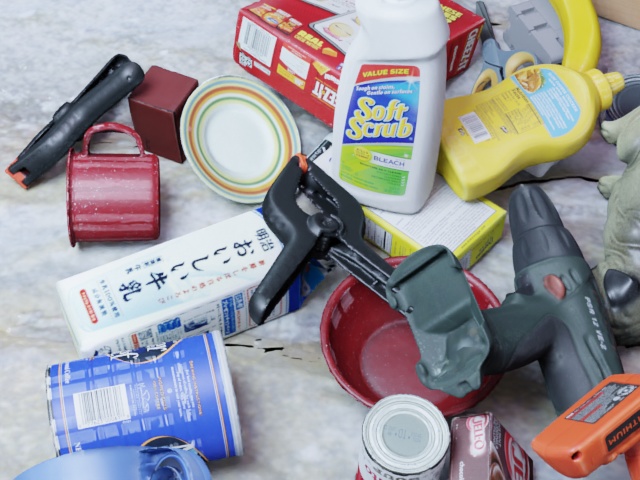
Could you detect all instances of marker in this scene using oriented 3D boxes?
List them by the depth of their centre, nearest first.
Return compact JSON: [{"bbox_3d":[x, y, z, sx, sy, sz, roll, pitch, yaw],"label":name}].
[{"bbox_3d":[-0.002,-0.082,1.064,0.020,0.020,0.121,30,57,19],"label":"marker"}]

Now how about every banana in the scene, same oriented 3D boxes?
[{"bbox_3d":[0.252,-0.226,1.097,0.069,0.037,0.198,-9,55,-7],"label":"banana"}]

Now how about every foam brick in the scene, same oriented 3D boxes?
[{"bbox_3d":[-0.151,-0.125,1.059,0.053,0.078,0.051,21,58,14],"label":"foam brick"}]

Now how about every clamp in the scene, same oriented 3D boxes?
[{"bbox_3d":[-0.006,0.001,0.907,0.164,0.036,0.210,0,43,-27],"label":"clamp"},{"bbox_3d":[-0.239,-0.123,1.054,0.171,0.039,0.120,-40,15,6],"label":"clamp"}]

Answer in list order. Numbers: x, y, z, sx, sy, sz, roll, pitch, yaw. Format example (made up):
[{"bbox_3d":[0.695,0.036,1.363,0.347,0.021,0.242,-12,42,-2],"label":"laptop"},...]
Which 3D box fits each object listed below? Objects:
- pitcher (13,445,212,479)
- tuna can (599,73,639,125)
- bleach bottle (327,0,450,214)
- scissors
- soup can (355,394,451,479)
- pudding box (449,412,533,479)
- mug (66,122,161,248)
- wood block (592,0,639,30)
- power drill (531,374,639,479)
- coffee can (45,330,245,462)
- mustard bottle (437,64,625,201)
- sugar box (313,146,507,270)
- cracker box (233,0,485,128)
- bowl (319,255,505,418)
[{"bbox_3d":[-0.133,0.270,0.734,0.145,0.149,0.243,-9,58,-13],"label":"pitcher"},{"bbox_3d":[0.331,-0.129,1.092,0.086,0.034,0.086,0,54,0],"label":"tuna can"},{"bbox_3d":[0.055,-0.130,0.900,0.103,0.251,0.068,17,54,15],"label":"bleach bottle"},{"bbox_3d":[0.196,-0.205,1.128,0.096,0.016,0.201,-24,43,40],"label":"scissors"},{"bbox_3d":[0.063,0.172,0.828,0.068,0.102,0.068,1,54,-1],"label":"soup can"},{"bbox_3d":[0.132,0.201,0.813,0.039,0.090,0.113,-13,49,29],"label":"pudding box"},{"bbox_3d":[-0.189,-0.051,0.987,0.081,0.117,0.093,-1,16,-7],"label":"mug"},{"bbox_3d":[0.344,-0.302,1.184,0.206,0.091,0.090,24,58,16],"label":"wood block"},{"bbox_3d":[0.230,0.207,0.776,0.184,0.057,0.187,-34,102,-24],"label":"power drill"},{"bbox_3d":[-0.139,0.136,0.853,0.140,0.103,0.103,-11,55,-8],"label":"coffee can"},{"bbox_3d":[0.196,-0.113,0.994,0.191,0.058,0.096,-24,60,-7],"label":"mustard bottle"},{"bbox_3d":[0.078,-0.035,1.016,0.176,0.048,0.093,35,60,27],"label":"sugar box"},{"bbox_3d":[0.041,-0.203,1.095,0.164,0.072,0.213,35,45,22],"label":"cracker box"},{"bbox_3d":[0.080,0.093,0.914,0.162,0.055,0.162,0,54,0],"label":"bowl"}]
